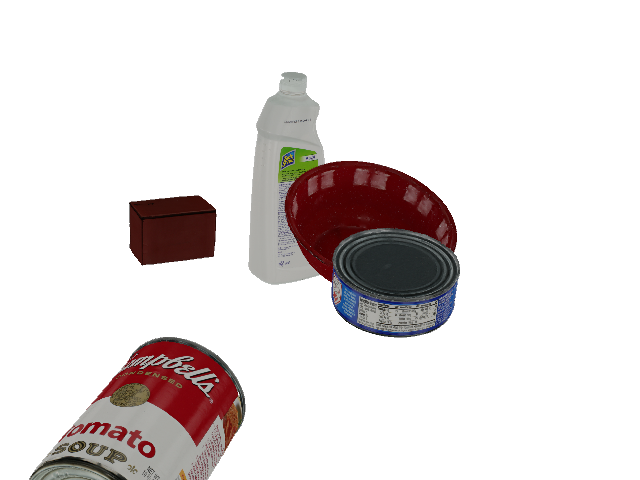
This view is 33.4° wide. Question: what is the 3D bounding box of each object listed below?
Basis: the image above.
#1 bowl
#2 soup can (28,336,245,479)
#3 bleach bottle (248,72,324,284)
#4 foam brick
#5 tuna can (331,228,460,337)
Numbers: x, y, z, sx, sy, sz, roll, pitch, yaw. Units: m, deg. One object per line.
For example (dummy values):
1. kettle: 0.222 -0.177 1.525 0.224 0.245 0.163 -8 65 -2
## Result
1. bowl: 0.041 -0.002 0.987 0.162 0.055 0.162 8 42 -8
2. soup can: -0.087 0.102 0.511 0.069 0.068 0.102 0 27 21
3. bleach bottle: -0.032 -0.076 1.272 0.102 0.251 0.068 -13 30 -34
4. foam brick: -0.150 -0.012 1.079 0.078 0.051 0.053 -7 22 -22
5. tuna can: 0.050 0.028 0.722 0.086 0.034 0.086 2 32 -2
